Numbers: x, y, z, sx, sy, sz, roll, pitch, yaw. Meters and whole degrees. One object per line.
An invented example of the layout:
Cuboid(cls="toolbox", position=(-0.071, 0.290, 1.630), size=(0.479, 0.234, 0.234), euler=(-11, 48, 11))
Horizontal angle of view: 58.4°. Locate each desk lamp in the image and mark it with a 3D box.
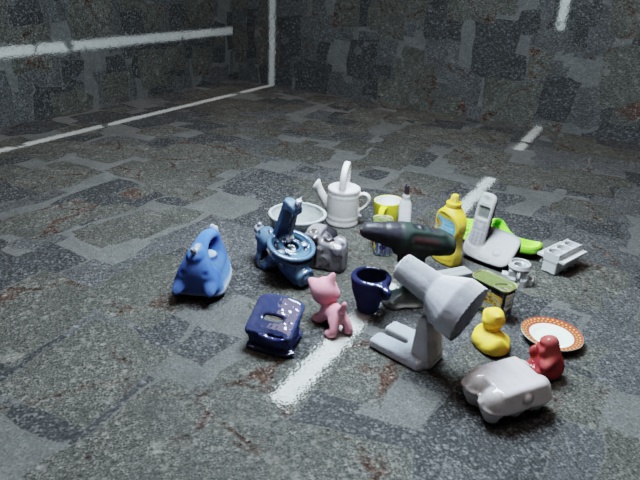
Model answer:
Cuboid(cls="desk lamp", position=(0.208, 0.145, 1.113), size=(0.202, 0.214, 0.118), euler=(22, 31, 34))

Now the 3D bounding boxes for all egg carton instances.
Cuboid(cls="egg carton", position=(0.337, 0.270, 1.033), size=(0.151, 0.069, 0.107), euler=(-9, 28, -24))

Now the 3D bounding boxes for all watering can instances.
Cuboid(cls="watering can", position=(0.064, -0.142, 1.723), size=(0.173, 0.194, 0.100), euler=(-1, 26, -8))

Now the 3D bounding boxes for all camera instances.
Cuboid(cls="camera", position=(0.014, 0.005, 1.515), size=(0.143, 0.101, 0.137), euler=(12, 27, 17))

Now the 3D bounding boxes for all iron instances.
Cuboid(cls="iron", position=(-0.271, 0.034, 1.372), size=(0.118, 0.141, 0.258), euler=(4, 25, 3))

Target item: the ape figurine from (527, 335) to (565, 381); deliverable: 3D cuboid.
Cuboid(cls="ape figurine", position=(0.441, 0.224, 1.116), size=(0.076, 0.092, 0.078), euler=(13, 27, 20))

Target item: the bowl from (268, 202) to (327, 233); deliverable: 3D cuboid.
Cuboid(cls="bowl", position=(-0.065, -0.048, 1.648), size=(0.167, 0.075, 0.167), euler=(3, 25, -1))

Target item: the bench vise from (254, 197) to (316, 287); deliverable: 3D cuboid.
Cuboid(cls="bench vise", position=(-0.100, -0.012, 1.400), size=(0.206, 0.220, 0.122), euler=(17, 29, 26))

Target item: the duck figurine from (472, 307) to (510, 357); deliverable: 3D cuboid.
Cuboid(cls="duck figurine", position=(0.362, 0.185, 1.197), size=(0.077, 0.086, 0.104), euler=(1, 25, -4))

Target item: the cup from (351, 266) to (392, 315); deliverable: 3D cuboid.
Cuboid(cls="cup", position=(0.120, 0.124, 1.285), size=(0.092, 0.095, 0.117), euler=(-12, 29, -28))

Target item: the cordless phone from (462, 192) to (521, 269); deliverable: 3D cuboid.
Cuboid(cls="cordless phone", position=(0.470, -0.026, 1.538), size=(0.147, 0.185, 0.094), euler=(23, 32, 36))

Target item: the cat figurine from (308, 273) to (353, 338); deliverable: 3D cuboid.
Cuboid(cls="cat figurine", position=(0.022, 0.130, 1.233), size=(0.067, 0.118, 0.127), euler=(-11, 29, -27))

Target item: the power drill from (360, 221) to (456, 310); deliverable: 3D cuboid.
Cuboid(cls="power drill", position=(0.194, 0.052, 1.312), size=(0.230, 0.208, 0.075), euler=(-4, 26, -14))

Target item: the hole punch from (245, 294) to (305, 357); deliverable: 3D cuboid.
Cuboid(cls="hole punch", position=(-0.090, 0.172, 1.163), size=(0.108, 0.091, 0.101), euler=(10, 26, 15))

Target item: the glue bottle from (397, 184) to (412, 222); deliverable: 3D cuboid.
Cuboid(cls="glue bottle", position=(0.240, -0.077, 1.632), size=(0.037, 0.173, 0.078), euler=(3, 25, 0))
